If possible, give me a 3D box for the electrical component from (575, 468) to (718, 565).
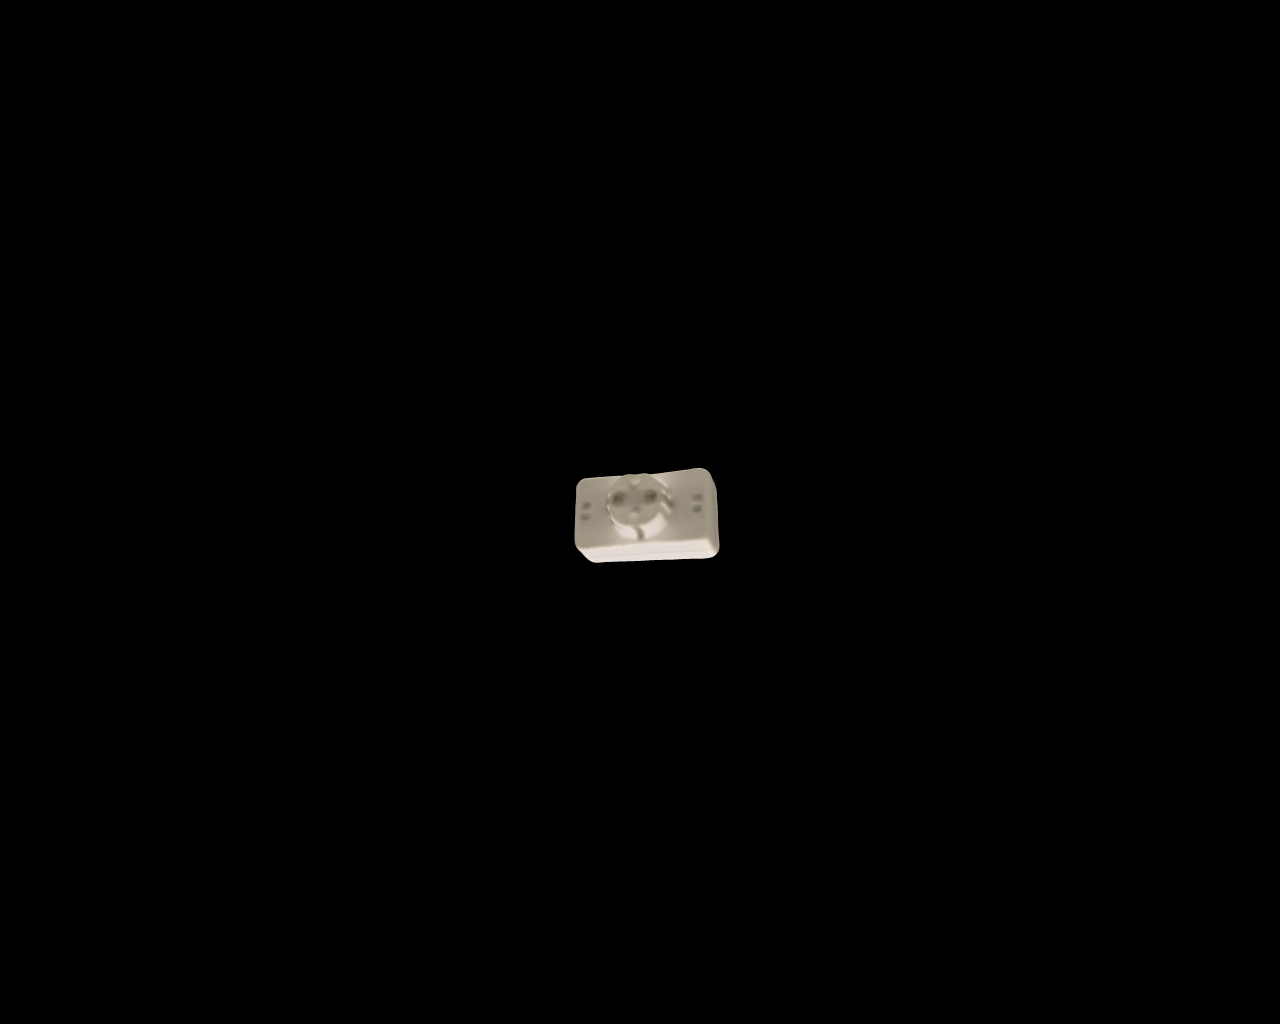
[{"bbox_3d":[0.001,-0.003,0.650,0.083,0.047,0.075,-4,-19,12],"label":"electrical component"}]
